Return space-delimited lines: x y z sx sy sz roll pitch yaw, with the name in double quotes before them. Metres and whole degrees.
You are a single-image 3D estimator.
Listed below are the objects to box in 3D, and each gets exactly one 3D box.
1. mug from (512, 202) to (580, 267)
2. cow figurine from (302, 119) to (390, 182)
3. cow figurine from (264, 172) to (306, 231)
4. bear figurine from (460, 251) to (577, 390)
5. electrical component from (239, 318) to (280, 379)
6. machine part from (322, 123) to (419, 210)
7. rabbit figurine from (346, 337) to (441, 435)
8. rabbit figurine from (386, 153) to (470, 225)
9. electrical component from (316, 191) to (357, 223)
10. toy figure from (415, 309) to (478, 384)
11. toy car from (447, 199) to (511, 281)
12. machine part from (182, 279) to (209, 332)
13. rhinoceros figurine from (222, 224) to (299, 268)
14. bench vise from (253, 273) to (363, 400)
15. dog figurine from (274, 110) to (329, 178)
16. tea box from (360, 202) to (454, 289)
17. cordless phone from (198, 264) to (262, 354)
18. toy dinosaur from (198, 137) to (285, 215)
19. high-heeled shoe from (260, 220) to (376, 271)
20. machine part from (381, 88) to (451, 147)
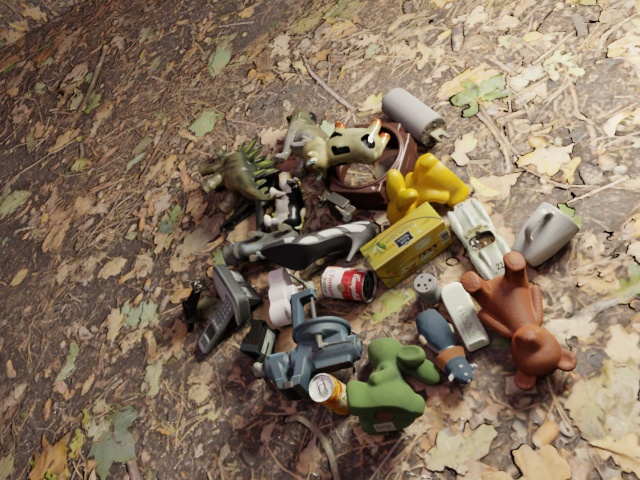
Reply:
"mug" 0.405 -0.007 0.984 0.107 0.109 0.081 -53 54 9
"cow figurine" 0.048 -0.200 1.214 0.195 0.085 0.127 2 56 30
"cow figurine" -0.075 -0.099 1.337 0.098 0.068 0.167 -1 64 23
"bear figurine" 0.337 0.139 0.913 0.120 0.131 0.196 -27 45 15
"electrical component" -0.132 0.236 1.155 0.048 0.074 0.119 1 64 29
"machine part" 0.118 -0.175 1.264 0.202 0.087 0.201 4 64 34
"rabbit figurine" 0.127 0.241 0.976 0.159 0.121 0.170 -22 37 24
"rabbit figurine" 0.207 -0.091 1.134 0.173 0.162 0.122 -47 59 19
"electrical component" 0.036 -0.073 1.226 0.102 0.078 0.045 34 67 25
"toy figure" 0.230 0.197 0.981 0.064 0.057 0.155 -36 54 13
"toy car" 0.316 -0.001 1.057 0.073 0.056 0.202 -29 51 11
"machine part" -0.305 0.152 1.292 0.138 0.039 0.084 -62 32 36
"rhinoceros figurine" -0.142 0.015 1.279 0.190 0.112 0.073 -16 88 5
"bench vise" -0.031 0.193 1.087 0.224 0.128 0.241 -23 49 17
"dog figurine" -0.023 -0.277 1.381 0.172 0.121 0.190 -8 56 31
"tea box" 0.179 0.013 1.101 0.170 0.098 0.068 -34 50 5
"cordless phone" -0.238 0.165 1.264 0.184 0.088 0.147 -53 48 12
"toy dinosaur" -0.208 -0.170 1.403 0.198 0.105 0.472 -39 37 2
"high-heeled shoe" -0.002 -0.004 1.206 0.249 0.086 0.145 6 41 20
"machine part" 0.223 -0.296 1.286 0.079 0.079 0.243 -40 50 2
